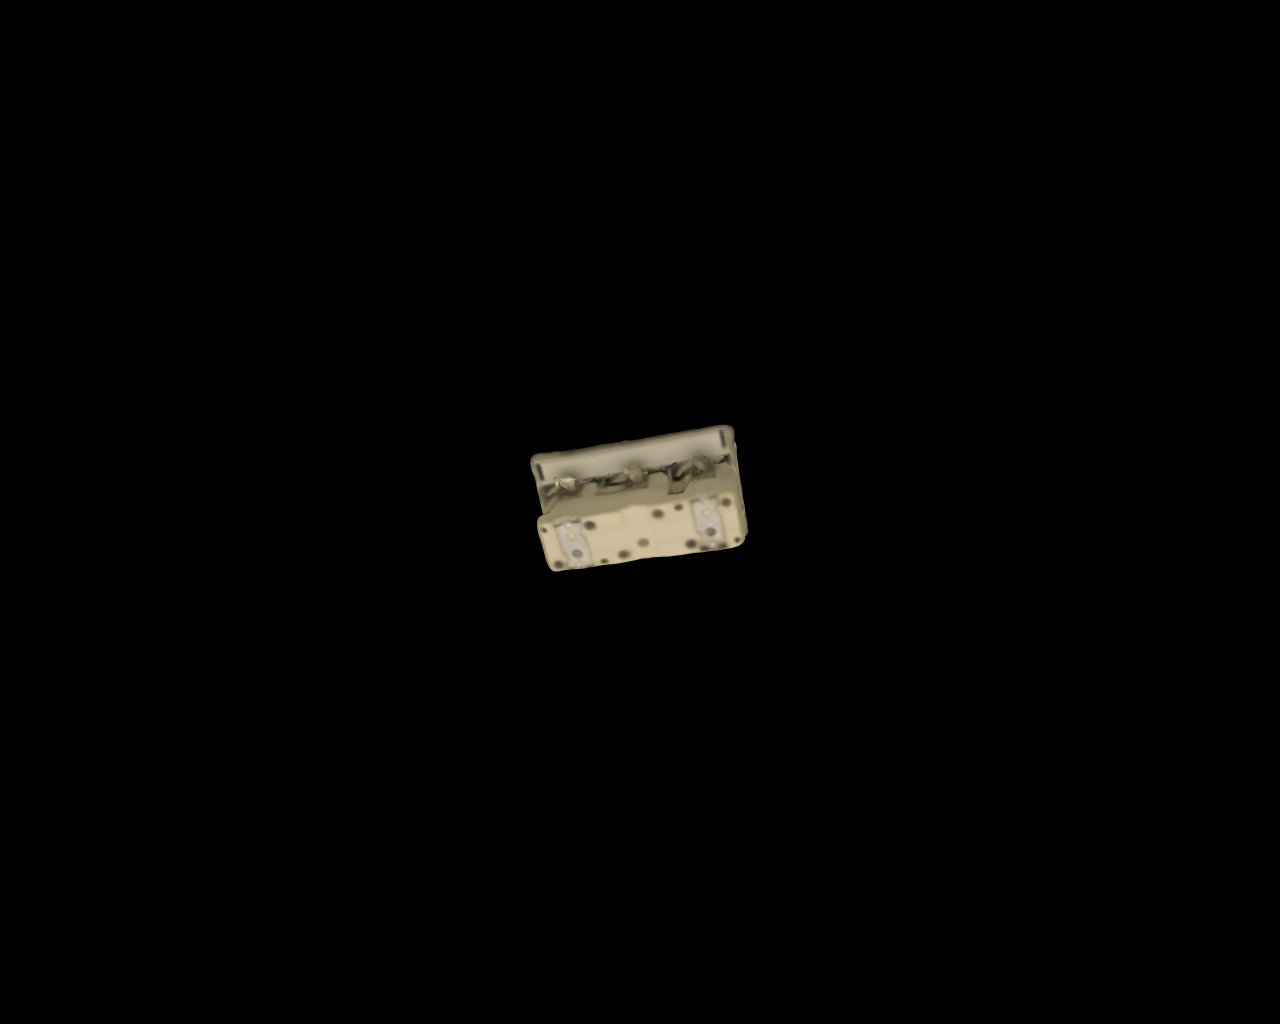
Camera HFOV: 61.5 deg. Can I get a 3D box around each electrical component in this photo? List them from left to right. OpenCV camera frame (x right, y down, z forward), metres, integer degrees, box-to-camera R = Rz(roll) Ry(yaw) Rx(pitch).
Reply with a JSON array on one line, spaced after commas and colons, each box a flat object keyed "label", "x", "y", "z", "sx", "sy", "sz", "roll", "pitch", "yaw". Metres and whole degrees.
[{"label": "electrical component", "x": 0.001, "y": -0.003, "z": 0.650, "sx": 0.121, "sy": 0.078, "sz": 0.063, "roll": -8, "pitch": 34, "yaw": 5}]
